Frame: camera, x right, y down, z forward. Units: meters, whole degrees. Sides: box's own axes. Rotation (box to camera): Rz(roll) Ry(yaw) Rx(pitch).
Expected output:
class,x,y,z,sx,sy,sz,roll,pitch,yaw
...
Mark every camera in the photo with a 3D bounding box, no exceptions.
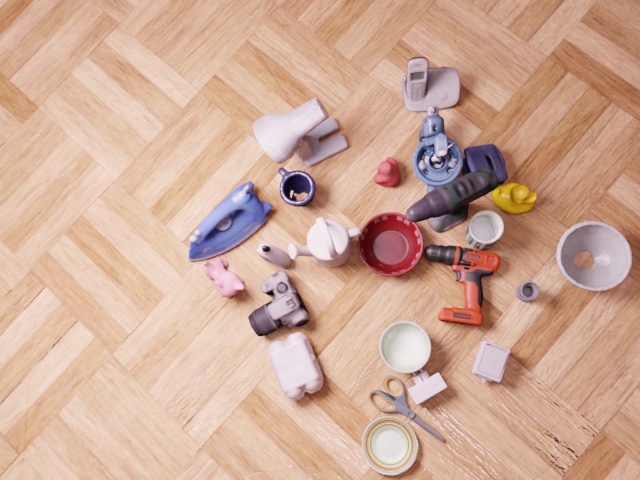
class,x,y,z,sx,sy,sz,roll,pitch,yaw
camera,-0.113,0.164,1.402,0.137,0.101,0.143,-30,77,0

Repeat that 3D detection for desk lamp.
class,x,y,z,sx,sy,sz,roll,pitch,yaw
desk lamp,-0.048,-0.265,1.421,0.203,0.213,0.118,-27,77,1

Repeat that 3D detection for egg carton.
class,x,y,z,sx,sy,sz,roll,pitch,yaw
egg carton,-0.058,0.305,1.384,0.107,0.069,0.150,-25,77,1

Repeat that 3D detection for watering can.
class,x,y,z,sx,sy,sz,roll,pitch,yaw
watering can,0.013,0.007,1.371,0.173,0.194,0.101,-40,77,-2

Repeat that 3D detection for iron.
class,x,y,z,sx,sy,sz,roll,pitch,yaw
iron,-0.250,-0.042,1.437,0.258,0.141,0.118,-42,77,-3

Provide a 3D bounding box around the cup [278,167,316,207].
class,x,y,z,sx,sy,sz,roll,pitch,yaw
cup,-0.060,-0.130,1.457,0.092,0.095,0.117,-42,77,-3

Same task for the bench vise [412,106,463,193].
class,x,y,z,sx,sy,sz,roll,pitch,yaw
bench vise,0.269,-0.228,1.376,0.121,0.220,0.207,-21,77,2

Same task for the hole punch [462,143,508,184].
class,x,y,z,sx,sy,sz,roll,pitch,yaw
hole punch,0.408,-0.185,1.418,0.101,0.091,0.108,-19,77,2

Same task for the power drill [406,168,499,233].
class,x,y,z,sx,sy,sz,roll,pitch,yaw
power drill,0.303,-0.084,1.350,0.229,0.208,0.075,-29,77,0

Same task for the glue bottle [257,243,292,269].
class,x,y,z,sx,sy,sz,roll,pitch,yaw
glue bottle,-0.119,0.032,1.391,0.078,0.173,0.037,20,82,10

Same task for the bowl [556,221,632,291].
class,x,y,z,sx,sy,sz,roll,pitch,yaw
bowl,0.638,0.043,1.356,0.167,0.075,0.167,-1,79,6

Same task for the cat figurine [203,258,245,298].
class,x,y,z,sx,sy,sz,roll,pitch,yaw
cat figurine,-0.240,0.096,1.420,0.127,0.118,0.067,43,86,12

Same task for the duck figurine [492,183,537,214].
class,x,y,z,sx,sy,sz,roll,pitch,yaw
duck figurine,0.478,-0.110,1.398,0.104,0.086,0.077,15,81,9

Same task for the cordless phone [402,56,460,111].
class,x,y,z,sx,sy,sz,roll,pitch,yaw
cordless phone,0.279,-0.400,1.427,0.147,0.185,0.094,-8,78,5

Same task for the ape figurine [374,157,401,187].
class,x,y,z,sx,sy,sz,roll,pitch,yaw
ape figurine,0.168,-0.174,1.442,0.078,0.092,0.076,-36,77,-1
